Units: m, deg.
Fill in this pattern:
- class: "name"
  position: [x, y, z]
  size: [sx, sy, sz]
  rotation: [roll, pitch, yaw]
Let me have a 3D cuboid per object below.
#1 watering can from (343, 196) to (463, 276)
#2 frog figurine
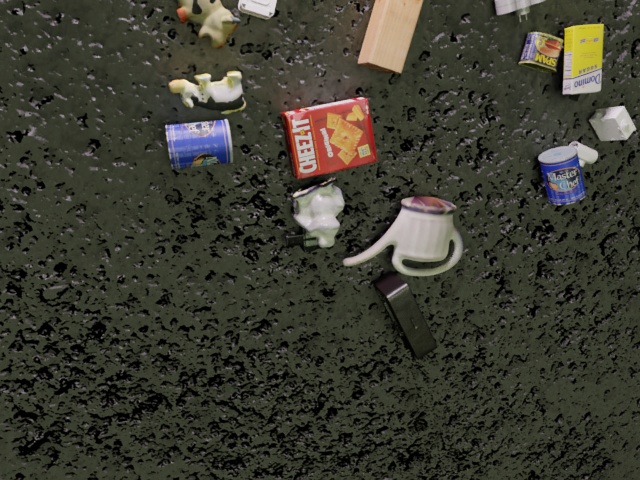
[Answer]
- class: "watering can"
  position: [0.239, -0.010, 1.392]
  size: [0.348, 0.105, 0.222]
  rotation: [3, 103, -17]
- class: "frog figurine"
  position: [0.004, -0.065, 1.299]
  size: [0.139, 0.123, 0.158]
  rotation: [-27, 105, -26]
